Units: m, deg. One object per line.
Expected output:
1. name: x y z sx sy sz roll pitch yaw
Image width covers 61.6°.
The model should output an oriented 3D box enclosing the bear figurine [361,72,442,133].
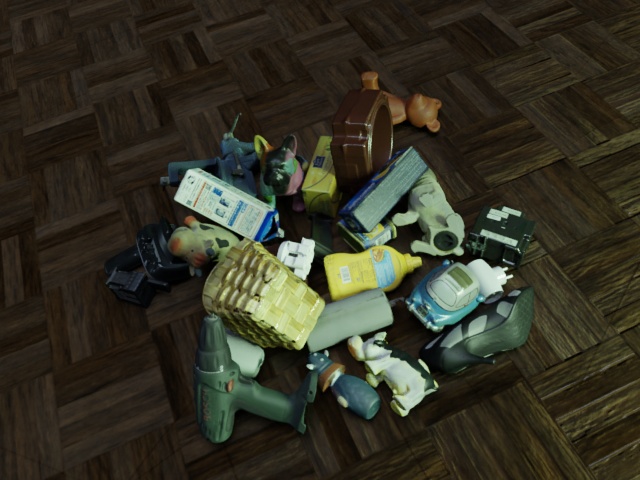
1. bear figurine: 0.197 -0.330 1.317 0.196 0.131 0.120 5 63 18

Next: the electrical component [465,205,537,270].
1. electrical component: 0.370 -0.013 1.092 0.115 0.058 0.134 24 46 21

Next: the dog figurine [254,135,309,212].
1. dog figurine: -0.083 -0.165 1.173 0.109 0.219 0.191 2 55 5

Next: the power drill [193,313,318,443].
1. power drill: -0.111 0.242 0.898 0.207 0.231 0.086 9 18 -9

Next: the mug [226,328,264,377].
1. mug: -0.163 0.220 0.987 0.107 0.080 0.109 16 52 7

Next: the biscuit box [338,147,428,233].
1. biscuit box: 0.130 -0.101 1.102 0.202 0.062 0.059 -46 17 -16

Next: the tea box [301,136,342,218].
1. tea box: 0.017 -0.143 1.218 0.068 0.098 0.169 9 57 14

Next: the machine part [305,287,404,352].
1. machine part: 0.047 0.149 1.013 0.243 0.079 0.079 -19 54 -7

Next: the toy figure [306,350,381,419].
1. toy figure: 0.035 0.254 0.949 0.155 0.064 0.057 31 100 31

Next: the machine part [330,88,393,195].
1. machine part: 0.099 -0.213 1.185 0.087 0.200 0.201 5 47 20

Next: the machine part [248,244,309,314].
1. machine part: -0.106 0.086 1.092 0.179 0.056 0.179 -3 55 4

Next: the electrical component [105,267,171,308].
1. electrical component: -0.370 0.102 1.105 0.119 0.074 0.048 14 57 13

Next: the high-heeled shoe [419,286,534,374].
1. high-heeled shoe: 0.295 0.160 0.997 0.145 0.086 0.249 -2 27 44

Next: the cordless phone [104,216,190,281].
1. cordless phone: -0.377 0.048 1.154 0.184 0.088 0.147 -30 56 -1

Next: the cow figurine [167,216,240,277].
1. cow figurine: -0.233 0.013 1.090 0.127 0.195 0.085 40 104 23

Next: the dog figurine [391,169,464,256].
1. dog figurine: 0.246 -0.066 1.146 0.121 0.172 0.190 -27 17 29

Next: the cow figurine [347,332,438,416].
1. cow figurine: 0.127 0.220 0.955 0.098 0.068 0.167 -32 58 -19

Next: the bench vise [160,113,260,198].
1. bench vise: -0.247 -0.162 1.240 0.241 0.129 0.223 -6 71 -20

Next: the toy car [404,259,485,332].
1. toy car: 0.237 0.092 0.991 0.161 0.102 0.109 -23 62 -39

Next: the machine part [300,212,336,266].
1. machine part: -0.002 -0.003 1.141 0.084 0.039 0.139 26 43 -20
